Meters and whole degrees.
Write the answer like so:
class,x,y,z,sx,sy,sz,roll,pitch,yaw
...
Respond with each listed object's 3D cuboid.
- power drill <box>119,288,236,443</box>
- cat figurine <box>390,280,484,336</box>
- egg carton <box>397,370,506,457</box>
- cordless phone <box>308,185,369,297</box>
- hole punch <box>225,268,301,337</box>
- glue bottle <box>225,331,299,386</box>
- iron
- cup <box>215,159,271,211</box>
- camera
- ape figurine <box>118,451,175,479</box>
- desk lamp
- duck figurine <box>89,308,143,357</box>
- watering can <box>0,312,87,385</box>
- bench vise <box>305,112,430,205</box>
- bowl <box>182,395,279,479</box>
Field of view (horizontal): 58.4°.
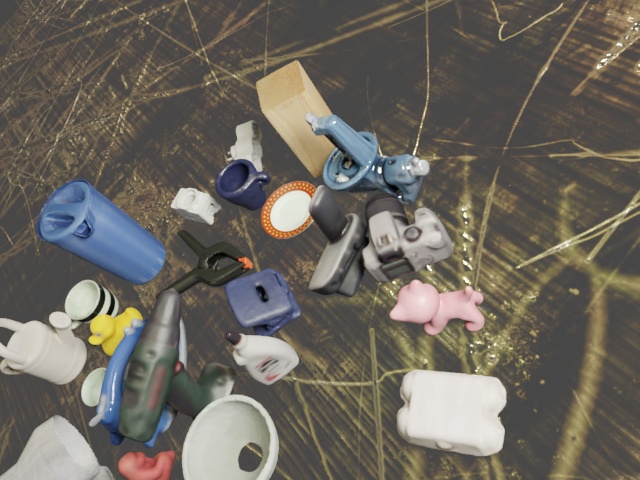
class,x,y,z,sx,sy,sz,roll,pitch,yaw
power drill,-0.231,0.219,0.936,0.075,0.209,0.230,5,65,30
cat figurine,0.172,0.093,0.853,0.127,0.118,0.067,-13,57,21
egg carton,0.181,0.238,0.794,0.150,0.070,0.107,-2,62,27
cordless phone,0.009,0.003,0.950,0.093,0.186,0.148,10,68,32
hole punch,-0.101,0.104,1.010,0.101,0.091,0.108,-36,52,5
glue bottle,-0.102,0.180,0.913,0.078,0.174,0.037,-40,51,2
iron,-0.326,0.229,1.024,0.118,0.142,0.258,-7,60,25
cup,-0.137,-0.104,1.150,0.117,0.095,0.092,-5,60,26
camera,0.130,-0.021,0.954,0.143,0.101,0.136,-22,54,15
ape figurine,-0.295,0.378,0.952,0.077,0.092,0.076,7,66,31
desk lamp,-0.427,0.402,0.930,0.203,0.214,0.117,-47,52,-4
duck figurine,-0.411,0.174,1.138,0.077,0.086,0.104,34,81,38
watering can,-0.563,0.206,1.131,0.100,0.195,0.173,33,81,38
bench vise,0.078,-0.154,0.983,0.206,0.220,0.121,-9,59,24
bowl,-0.129,0.335,0.899,0.167,0.075,0.167,-13,57,21
